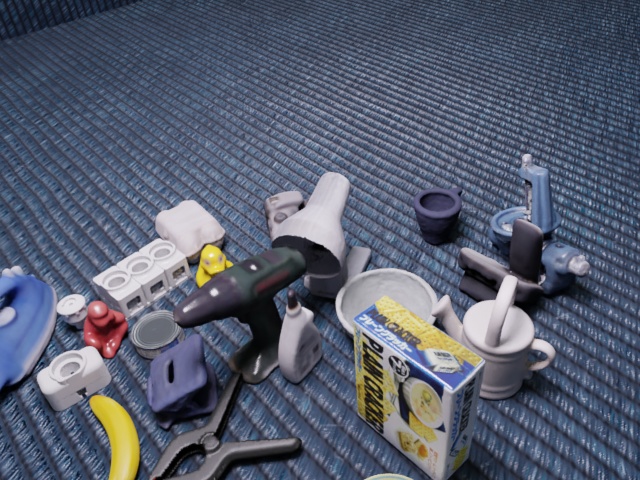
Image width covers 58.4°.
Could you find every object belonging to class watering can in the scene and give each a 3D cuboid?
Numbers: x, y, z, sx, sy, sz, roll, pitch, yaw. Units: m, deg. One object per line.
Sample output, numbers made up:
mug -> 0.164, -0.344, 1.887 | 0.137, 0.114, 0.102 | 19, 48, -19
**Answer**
watering can -> 0.249, 0.134, 0.831 | 0.172, 0.194, 0.101 | 2, 40, 9

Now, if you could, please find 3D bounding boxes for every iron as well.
iron -> -0.533, 0.128, 0.962 | 0.118, 0.142, 0.258 | 0, 40, 7

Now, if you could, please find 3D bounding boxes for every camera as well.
camera -> -0.038, -0.042, 1.145 | 0.137, 0.101, 0.143 | -13, 40, -9

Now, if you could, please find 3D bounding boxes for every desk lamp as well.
desk lamp -> 0.009, 0.004, 0.997 | 0.117, 0.214, 0.203 | 10, 42, 18

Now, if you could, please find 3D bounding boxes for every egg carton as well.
egg carton -> -0.267, -0.019, 1.167 | 0.107, 0.069, 0.149 | -30, 46, -27

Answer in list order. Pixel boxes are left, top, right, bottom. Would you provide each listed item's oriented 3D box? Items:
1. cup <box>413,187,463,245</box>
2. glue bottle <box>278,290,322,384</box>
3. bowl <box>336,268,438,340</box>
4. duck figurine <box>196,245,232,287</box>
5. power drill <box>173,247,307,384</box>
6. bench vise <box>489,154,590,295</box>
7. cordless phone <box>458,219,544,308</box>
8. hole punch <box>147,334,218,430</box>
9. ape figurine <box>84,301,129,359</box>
cup -> 0.237, -0.047, 1.126 | 0.118, 0.095, 0.091 | -34, 47, -30
glue bottle -> -0.034, 0.139, 0.871 | 0.037, 0.173, 0.078 | 24, 48, 30
bowl -> 0.110, 0.128, 0.946 | 0.167, 0.075, 0.167 | -3, 40, 3
duck figurine -> -0.197, 0.047, 1.067 | 0.077, 0.086, 0.104 | -17, 41, -14
power drill -> -0.108, 0.118, 0.876 | 0.075, 0.209, 0.230 | 26, 49, 32
bench vise -> 0.391, -0.031, 0.993 | 0.122, 0.220, 0.206 | -34, 48, -30
cordless phone -> 0.308, 0.024, 0.963 | 0.147, 0.185, 0.094 | 30, 51, 35
hole punch -> -0.213, 0.212, 0.867 | 0.101, 0.091, 0.108 | -12, 40, -9
ape figurine -> -0.367, 0.142, 0.966 | 0.078, 0.092, 0.076 | -30, 46, -27
